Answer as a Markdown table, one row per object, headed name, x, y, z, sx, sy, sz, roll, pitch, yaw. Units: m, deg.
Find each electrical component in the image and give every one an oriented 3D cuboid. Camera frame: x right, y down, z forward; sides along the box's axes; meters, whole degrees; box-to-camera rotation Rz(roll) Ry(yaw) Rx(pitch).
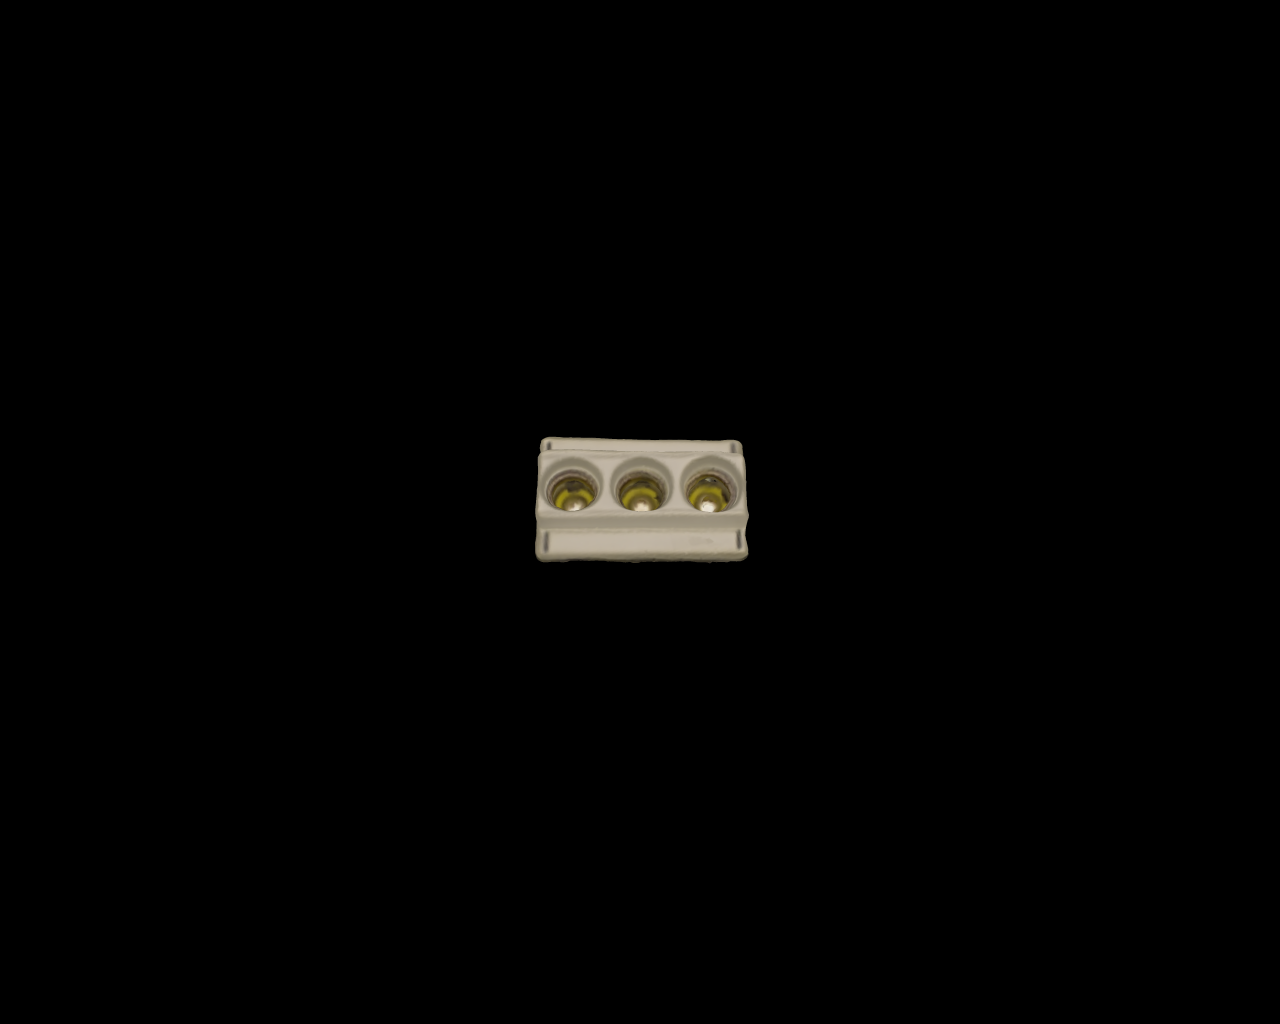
| name | x | y | z | sx | sy | sz | roll | pitch | yaw |
| --- | --- | --- | --- | --- | --- | --- | --- | --- | --- |
| electrical component | 0.001 | -0.003 | 0.650 | 0.121 | 0.079 | 0.063 | 0 | -28 | 0 |
